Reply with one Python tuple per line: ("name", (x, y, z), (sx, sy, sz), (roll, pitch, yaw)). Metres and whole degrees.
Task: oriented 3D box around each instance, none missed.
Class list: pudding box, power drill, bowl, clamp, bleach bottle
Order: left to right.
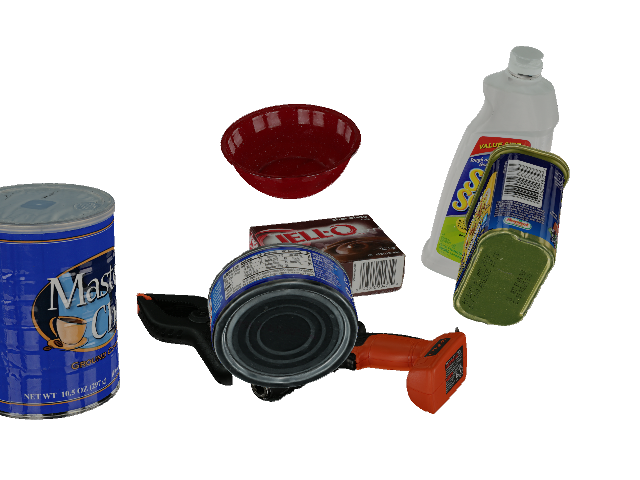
("clamp", (-0.139, 0.106, 1.253), (0.210, 0.036, 0.164), (13, 25, 23))
("bowl", (-0.034, -0.096, 1.238), (0.162, 0.055, 0.162), (-2, 37, 1))
("pudding box", (0.004, 0.014, 0.904), (0.113, 0.039, 0.090), (-5, 26, -18))
("power drill", (0.043, 0.126, 1.095), (0.188, 0.057, 0.184), (8, 24, 28))
("bleach bottle", (0.169, -0.073, 1.045), (0.103, 0.251, 0.068), (21, 38, 19))

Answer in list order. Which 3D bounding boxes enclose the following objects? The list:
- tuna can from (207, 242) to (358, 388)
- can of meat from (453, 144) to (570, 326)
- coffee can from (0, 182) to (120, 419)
("tuna can", (-0.021, 0.045, 0.614), (0.086, 0.086, 0.034), (0, 38, -10))
("can of meat", (0.131, -0.001, 0.743), (0.057, 0.084, 0.102), (16, -40, 2))
("coffee can", (-0.195, 0.040, 0.751), (0.103, 0.140, 0.103), (2, 18, -1))
